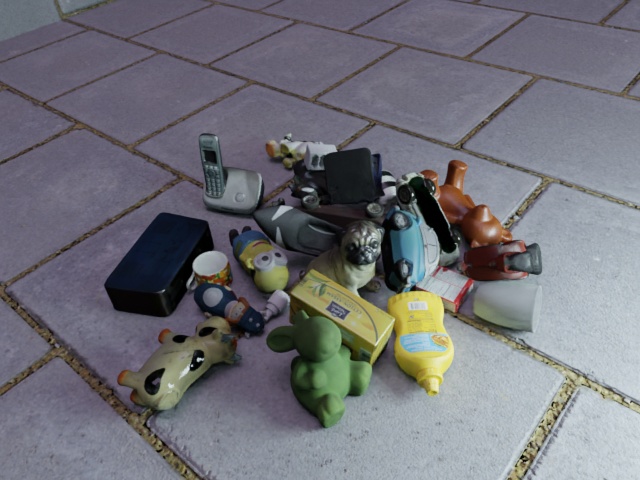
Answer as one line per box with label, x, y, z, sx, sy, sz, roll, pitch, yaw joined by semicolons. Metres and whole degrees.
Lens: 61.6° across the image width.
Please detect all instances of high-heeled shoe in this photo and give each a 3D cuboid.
high-heeled shoe;-0.002;-0.003;1.040;0.248;0.086;0.145;15;3;-37

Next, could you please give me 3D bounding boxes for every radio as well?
radio;-0.317;0.045;1.092;0.131;0.073;0.230;8;45;14

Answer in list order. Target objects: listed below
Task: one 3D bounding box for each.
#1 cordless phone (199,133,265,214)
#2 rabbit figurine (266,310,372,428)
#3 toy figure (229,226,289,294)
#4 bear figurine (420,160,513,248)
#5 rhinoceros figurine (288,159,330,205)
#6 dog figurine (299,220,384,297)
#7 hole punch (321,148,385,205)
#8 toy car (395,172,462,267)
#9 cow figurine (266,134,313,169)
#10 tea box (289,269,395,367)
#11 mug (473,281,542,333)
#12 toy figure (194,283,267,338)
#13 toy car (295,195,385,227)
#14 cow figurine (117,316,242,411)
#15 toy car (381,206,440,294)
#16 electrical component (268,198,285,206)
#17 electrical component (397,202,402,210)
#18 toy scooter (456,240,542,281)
cordless phone;-0.203;-0.155;1.223;0.147;0.184;0.089;11;39;18
rabbit figurine;0.000;0.173;0.834;0.121;0.170;0.159;-32;48;-27
toy figure;-0.121;0.037;1.074;0.082;0.089;0.180;-35;39;-15
bear figurine;0.300;-0.064;1.107;0.120;0.131;0.196;-20;37;-20
rhinoceros figurine;-0.019;-0.130;1.235;0.112;0.073;0.190;7;36;-14
dog figurine;0.031;0.033;0.976;0.172;0.190;0.121;3;42;13
hole punch;0.076;-0.135;1.159;0.142;0.115;0.092;-4;5;21
toy car;0.215;-0.043;1.072;0.073;0.056;0.201;-19;79;-31
cow figurine;-0.055;-0.229;1.377;0.168;0.068;0.098;26;45;27
tea box;0.033;0.136;0.909;0.170;0.098;0.068;31;54;19
mug;0.331;0.104;0.948;0.107;0.080;0.109;7;37;27
toy figure;-0.168;0.128;0.993;0.155;0.064;0.057;23;8;30
toy car;0.044;-0.046;1.134;0.202;0.089;0.053;9;46;12
cow figurine;-0.219;0.199;0.896;0.127;0.085;0.195;14;42;30
toy car;0.170;0.018;0.996;0.103;0.109;0.162;-2;63;-9
electrical component;-0.082;-0.049;1.191;0.078;0.045;0.102;-1;41;7
electrical component;0.192;-0.059;1.152;0.048;0.074;0.119;19;44;27
toy scooter;0.330;0.041;0.991;0.135;0.075;0.184;-9;-4;30
